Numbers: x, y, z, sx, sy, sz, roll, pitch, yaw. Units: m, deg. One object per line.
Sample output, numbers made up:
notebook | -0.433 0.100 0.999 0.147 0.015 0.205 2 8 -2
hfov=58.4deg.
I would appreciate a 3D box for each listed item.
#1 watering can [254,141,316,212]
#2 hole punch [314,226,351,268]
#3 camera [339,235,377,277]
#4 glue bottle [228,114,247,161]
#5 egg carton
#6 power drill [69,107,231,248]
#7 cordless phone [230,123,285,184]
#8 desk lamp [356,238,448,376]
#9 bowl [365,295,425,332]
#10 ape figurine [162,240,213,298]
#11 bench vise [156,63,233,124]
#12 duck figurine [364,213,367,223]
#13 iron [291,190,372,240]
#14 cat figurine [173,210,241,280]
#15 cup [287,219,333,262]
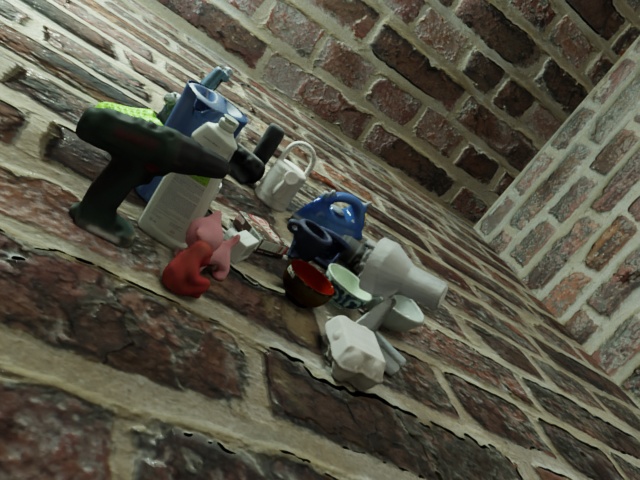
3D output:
watering can | -0.083 -0.177 1.555 0.101 0.194 0.172 26 21 -35
hole punch | 0.013 0.005 1.452 0.109 0.091 0.101 33 17 -15
camera | 0.112 0.036 1.556 0.137 0.100 0.143 37 17 -4
glue bottle | -0.236 -0.251 1.473 0.037 0.173 0.078 42 17 14
egg carton | 0.059 0.206 1.060 0.107 0.069 0.150 30 19 -24
power drill | -0.288 -0.096 0.907 0.230 0.208 0.075 30 18 -24
cordless phone | -0.189 -0.259 1.568 0.147 0.185 0.094 37 17 -1
desk lamp | 0.150 0.131 1.191 0.203 0.213 0.118 42 17 14
bowl | 0.164 0.165 1.370 0.168 0.074 0.167 34 17 -12
ape figurine | -0.204 0.041 0.918 0.076 0.092 0.077 21 23 -43
bench vise | -0.323 -0.378 1.549 0.121 0.219 0.207 37 17 -1
duck figurine | 0.116 -0.059 1.835 0.077 0.086 0.105 39 17 6
iron | 0.044 -0.085 1.661 0.259 0.141 0.118 18 26 -48
cat figurine | -0.191 0.004 0.998 0.067 0.117 0.128 48 20 30
cup | -0.042 0.008 1.327 0.118 0.095 0.091 28 19 -29
